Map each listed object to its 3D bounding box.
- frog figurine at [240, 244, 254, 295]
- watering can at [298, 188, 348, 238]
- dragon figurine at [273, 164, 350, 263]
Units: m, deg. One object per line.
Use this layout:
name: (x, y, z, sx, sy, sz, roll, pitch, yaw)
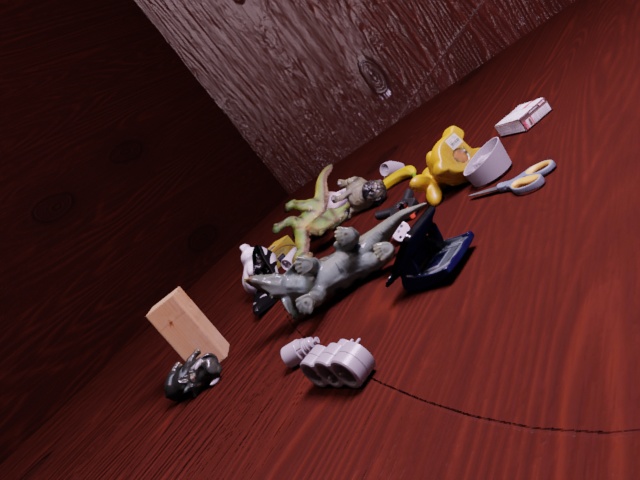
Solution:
frog figurine: (-0.212, 0.092, 1.628, 0.123, 0.158, 0.137, -41, 9, -8)
watering can: (-0.007, -0.094, 1.874, 0.228, 0.103, 0.344, -46, 13, -33)
dragon figurine: (0.005, -0.080, 1.597, 0.243, 0.120, 0.416, 9, 62, 46)
